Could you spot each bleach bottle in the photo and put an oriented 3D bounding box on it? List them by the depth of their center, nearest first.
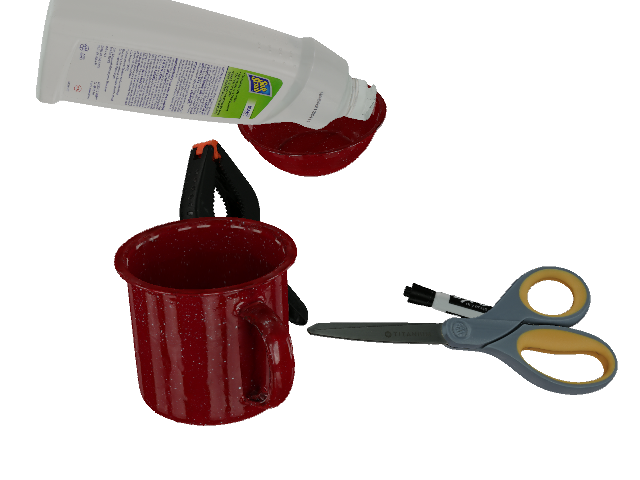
[{"bbox_3d":[-0.083,-0.127,0.813,0.250,0.068,0.103,11,-33,-13],"label":"bleach bottle"}]

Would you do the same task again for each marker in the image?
[{"bbox_3d":[0.136,0.064,0.988,0.121,0.020,0.020,17,1,4],"label":"marker"}]

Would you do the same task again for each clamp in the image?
[{"bbox_3d":[-0.081,0.008,1.025,0.036,0.210,0.164,-8,1,39],"label":"clamp"}]

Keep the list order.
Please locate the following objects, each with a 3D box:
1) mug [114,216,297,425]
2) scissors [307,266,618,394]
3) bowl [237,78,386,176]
[{"bbox_3d":[-0.050,0.046,0.550,0.093,0.081,0.117,-19,29,-34],"label":"mug"},{"bbox_3d":[0.096,0.044,0.684,0.201,0.096,0.016,16,-32,-6],"label":"scissors"},{"bbox_3d":[-0.008,-0.118,1.165,0.162,0.055,0.162,-4,39,3],"label":"bowl"}]
